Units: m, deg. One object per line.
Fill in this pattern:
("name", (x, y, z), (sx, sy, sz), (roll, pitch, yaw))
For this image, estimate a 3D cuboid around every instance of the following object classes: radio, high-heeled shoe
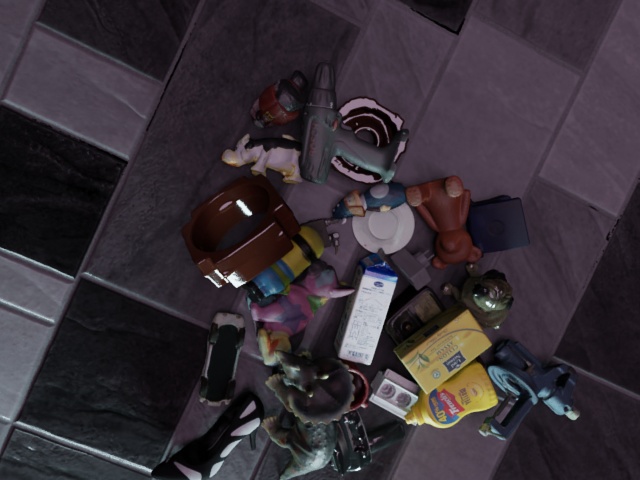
("radio", (0.237, 0.217, 1.166), (0.131, 0.073, 0.229), (-37, 99, -2))
("high-heeled shoe", (-0.233, 0.406, 1.114), (0.249, 0.086, 0.145), (-12, 110, -19))

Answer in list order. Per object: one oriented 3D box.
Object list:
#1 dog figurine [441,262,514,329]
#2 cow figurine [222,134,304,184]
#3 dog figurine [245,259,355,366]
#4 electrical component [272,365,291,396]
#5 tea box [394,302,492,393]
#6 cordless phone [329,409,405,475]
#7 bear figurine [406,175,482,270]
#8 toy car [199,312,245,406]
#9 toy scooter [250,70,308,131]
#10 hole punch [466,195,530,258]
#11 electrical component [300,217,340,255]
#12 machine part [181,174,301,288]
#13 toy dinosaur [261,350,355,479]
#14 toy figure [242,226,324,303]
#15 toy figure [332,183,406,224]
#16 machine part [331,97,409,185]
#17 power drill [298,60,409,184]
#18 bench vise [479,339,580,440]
("dog figurine", (0.358, 0.136, 1.115), (0.172, 0.191, 0.121), (38, 90, -11))
("cow figurine", (-0.109, -0.175, 1.085), (0.167, 0.068, 0.098), (14, 88, -12))
("dog figurine", (-0.034, 0.145, 1.110), (0.219, 0.108, 0.191), (-15, 97, -8))
("electrical component", (-0.072, 0.295, 1.152), (0.063, 0.021, 0.093), (2, 114, -17))
("tea box", (0.249, 0.218, 1.097), (0.169, 0.068, 0.098), (-38, 99, -2))
("cordless phone", (0.096, 0.414, 1.176), (0.184, 0.089, 0.146), (-18, 96, -17))
("bear figurine", (0.262, -0.031, 1.122), (0.120, 0.132, 0.195), (-10, 93, 22))
("toy car", (-0.205, 0.250, 1.124), (0.073, 0.056, 0.201), (10, 96, -15))
("toy scooter", (-0.089, -0.258, 1.041), (0.135, 0.184, 0.075), (-34, 110, 22))
("hole punch", (0.381, -0.032, 1.154), (0.116, 0.092, 0.142), (-16, 101, -2))
("electrical component", (-0.004, -0.004, 1.127), (0.102, 0.045, 0.078), (-9, 98, -6))
("machine part", (-0.152, -0.018, 1.028), (0.201, 0.201, 0.087), (-37, 130, -2))
("toy dinosaur", (-0.021, 0.368, 1.063), (0.131, 0.192, 0.404), (-14, 116, -29))
("toy figure", (-0.067, 0.047, 1.042), (0.180, 0.089, 0.082), (-45, 139, -23))
("toy figure", (0.098, -0.080, 1.111), (0.155, 0.064, 0.057), (-14, 113, 3))
("machine part", (0.092, -0.203, 1.114), (0.179, 0.056, 0.179), (-1, 97, -7))
("power drill", (0.064, -0.209, 1.042), (0.207, 0.086, 0.231), (15, 98, -12))
("bench vise", (0.443, 0.347, 1.172), (0.240, 0.129, 0.223), (-43, 92, -19))
